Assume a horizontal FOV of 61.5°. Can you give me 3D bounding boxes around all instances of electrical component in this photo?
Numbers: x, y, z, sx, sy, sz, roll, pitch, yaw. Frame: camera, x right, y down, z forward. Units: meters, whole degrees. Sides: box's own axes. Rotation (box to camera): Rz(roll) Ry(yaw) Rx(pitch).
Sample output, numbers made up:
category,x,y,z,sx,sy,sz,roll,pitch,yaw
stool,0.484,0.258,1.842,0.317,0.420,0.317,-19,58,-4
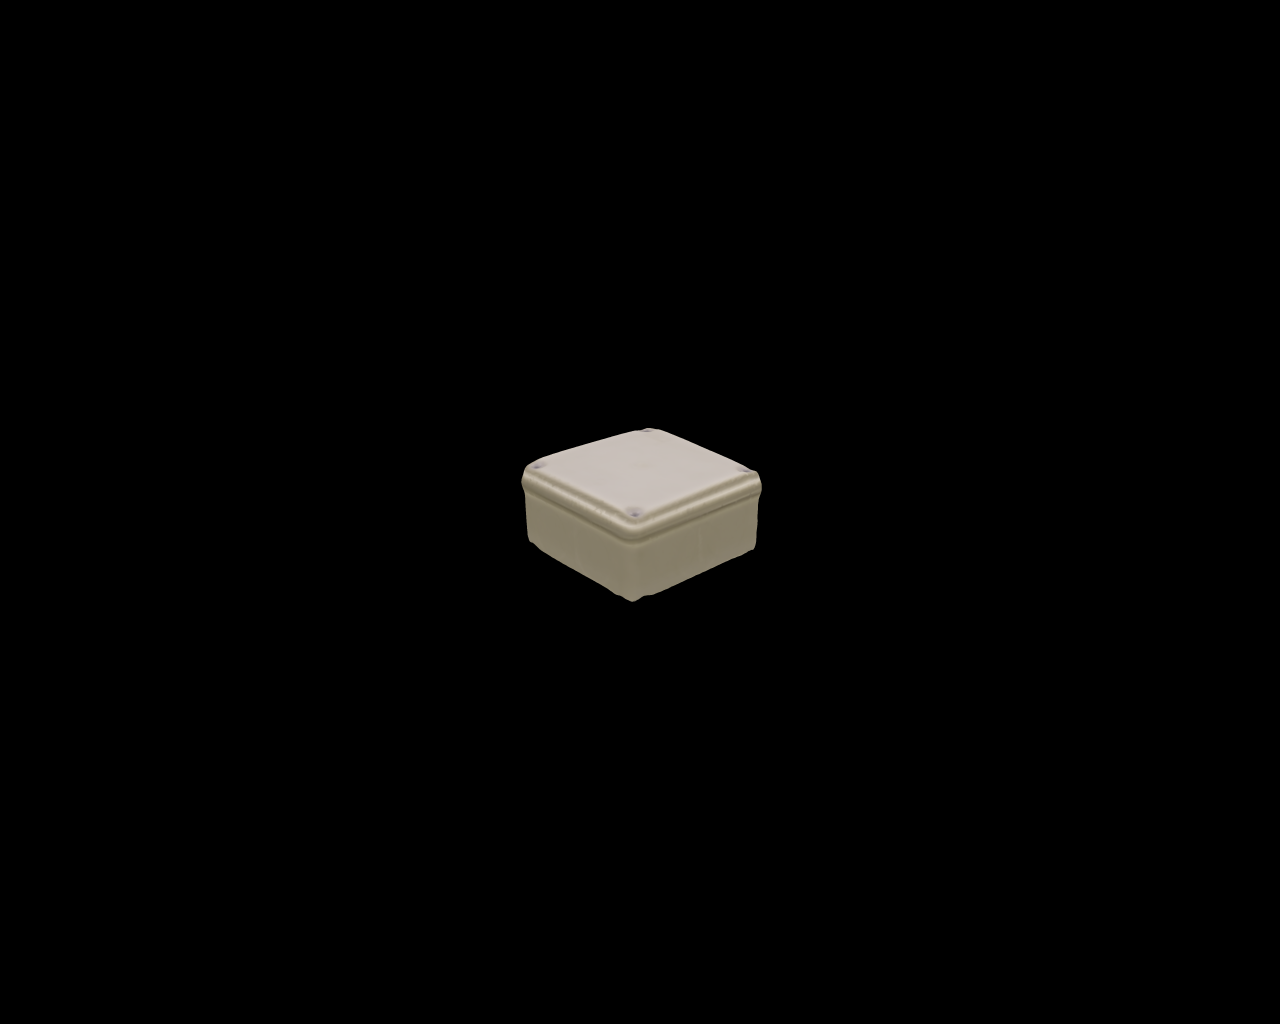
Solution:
category,x,y,z,sx,sy,sz,roll,pitch,yaw
electrical component,0.001,-0.003,0.650,0.109,0.056,0.109,-20,32,-36
